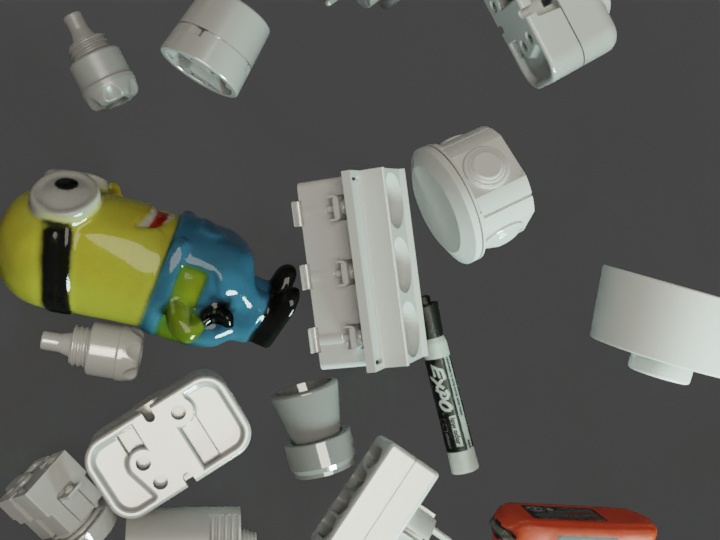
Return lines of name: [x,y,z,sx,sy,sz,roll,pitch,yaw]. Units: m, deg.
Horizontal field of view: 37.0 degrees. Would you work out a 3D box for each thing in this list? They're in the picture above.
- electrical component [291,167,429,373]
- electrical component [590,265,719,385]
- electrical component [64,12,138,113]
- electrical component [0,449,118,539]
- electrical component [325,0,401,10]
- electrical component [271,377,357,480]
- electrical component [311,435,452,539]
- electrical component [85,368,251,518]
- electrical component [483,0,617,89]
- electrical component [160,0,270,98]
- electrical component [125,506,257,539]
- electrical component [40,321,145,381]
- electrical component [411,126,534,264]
electrical component: [0.000,0.000,0.681,0.063,0.079,0.121,-7,91,20]
electrical component: [0.203,0.040,0.701,0.108,0.108,0.060,15,94,-9]
electrical component: [-0.166,-0.131,0.671,0.035,0.035,0.061,-27,92,-9]
electrical component: [-0.183,0.146,0.660,0.055,0.066,0.048,50,49,-15]
electrical component: [0.009,-0.191,0.676,0.076,0.083,0.047,-38,96,-8]
electrical component: [-0.029,0.101,0.690,0.045,0.045,0.055,-15,93,-9]
electrical component: [0.024,0.164,0.699,0.076,0.047,0.083,35,82,-7]
electrical component: [-0.119,0.105,0.668,0.095,0.059,0.053,-32,96,-8]
electrical component: [0.125,-0.177,0.710,0.059,0.054,0.095,-30,95,-8]
electrical component: [-0.089,-0.143,0.675,0.055,0.055,0.047,31,82,-9]
electrical component: [-0.106,0.171,0.678,0.081,0.043,0.043,1,90,-10]
electrical component: [-0.168,0.049,0.672,0.061,0.035,0.035,10,89,-7]
electrical component: [0.070,-0.049,0.690,0.051,0.080,0.080,-25,94,-14]
